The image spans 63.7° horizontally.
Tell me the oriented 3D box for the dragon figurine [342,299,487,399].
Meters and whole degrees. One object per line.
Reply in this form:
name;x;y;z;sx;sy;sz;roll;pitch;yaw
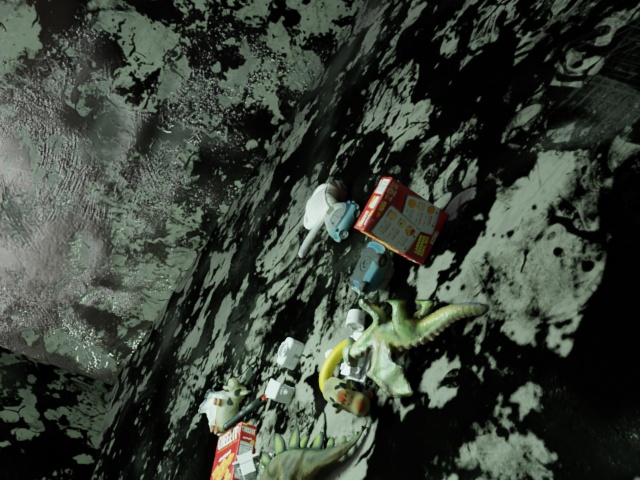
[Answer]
dragon figurine;0.206;0.260;1.260;0.409;0.245;0.121;-3;-14;44

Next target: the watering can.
watering can;0.006;-0.103;2.042;0.103;0.356;0.221;31;-43;-24

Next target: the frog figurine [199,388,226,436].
frog figurine;-0.377;0.663;1.973;0.161;0.137;0.121;38;0;31
